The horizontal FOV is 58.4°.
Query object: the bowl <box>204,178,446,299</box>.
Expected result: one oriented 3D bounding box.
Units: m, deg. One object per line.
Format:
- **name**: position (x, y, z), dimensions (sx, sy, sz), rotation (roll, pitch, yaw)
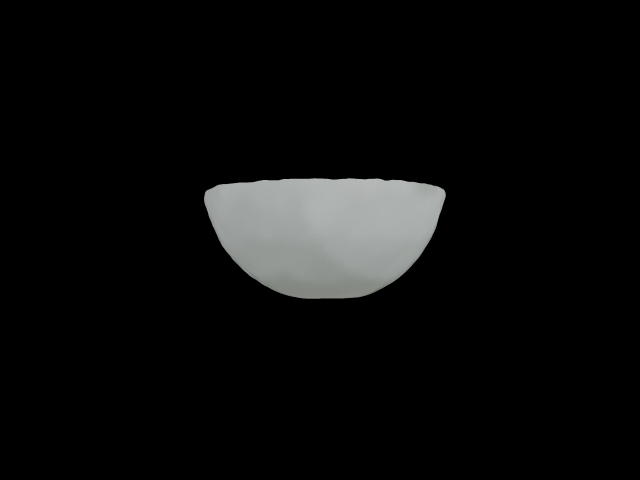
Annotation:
- **bowl**: position (0.004, 0.001, 0.400), dimensions (0.167, 0.075, 0.167), rotation (0, 0, 0)
